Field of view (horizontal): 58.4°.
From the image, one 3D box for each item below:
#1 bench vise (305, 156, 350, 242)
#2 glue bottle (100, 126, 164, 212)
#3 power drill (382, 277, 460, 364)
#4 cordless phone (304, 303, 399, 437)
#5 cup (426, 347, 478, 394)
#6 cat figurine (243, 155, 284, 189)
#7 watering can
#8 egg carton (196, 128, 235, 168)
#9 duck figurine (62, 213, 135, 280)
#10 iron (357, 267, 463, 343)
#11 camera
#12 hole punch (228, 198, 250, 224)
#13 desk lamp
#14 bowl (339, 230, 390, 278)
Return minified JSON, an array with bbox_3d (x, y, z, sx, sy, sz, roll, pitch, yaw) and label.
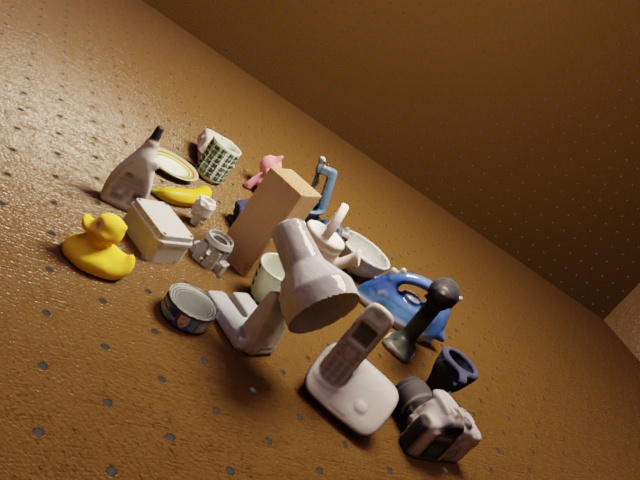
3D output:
[{"bbox_3d":[-0.004,-0.088,1.427,0.208,0.219,0.121,27,20,-25],"label":"bench vise"},{"bbox_3d":[-0.325,-0.132,1.032,0.078,0.173,0.037,27,20,-26],"label":"glue bottle"},{"bbox_3d":[0.231,0.165,1.249,0.075,0.208,0.230,40,19,12],"label":"power drill"},{"bbox_3d":[0.077,0.204,0.912,0.147,0.185,0.094,38,18,6],"label":"cordless phone"},{"bbox_3d":[0.267,0.290,1.187,0.092,0.095,0.118,34,18,-6],"label":"cup"},{"bbox_3d":[-0.146,-0.190,1.585,0.067,0.117,0.128,34,18,-6],"label":"cat figurine"},{"bbox_3d":[0.012,0.004,1.271,0.173,0.194,0.100,29,19,-22],"label":"watering can"},{"bbox_3d":[-0.282,-0.239,1.540,0.107,0.069,0.150,27,20,-26],"label":"egg carton"},{"bbox_3d":[-0.318,0.003,0.853,0.105,0.086,0.077,32,19,-13],"label":"duck figurine"},{"bbox_3d":[0.216,0.138,1.393,0.259,0.141,0.118,31,19,-15],"label":"iron"},{"bbox_3d":[0.201,0.307,1.016,0.144,0.100,0.136,23,22,-35],"label":"camera"},{"bbox_3d":[-0.139,-0.050,1.297,0.101,0.091,0.108,16,27,-47],"label":"hole punch"},{"bbox_3d":[-0.060,0.085,0.911,0.118,0.213,0.202,12,30,-52],"label":"desk lamp"},{"bbox_3d":[0.099,0.047,1.513,0.168,0.074,0.167,32,19,-12],"label":"bowl"}]
